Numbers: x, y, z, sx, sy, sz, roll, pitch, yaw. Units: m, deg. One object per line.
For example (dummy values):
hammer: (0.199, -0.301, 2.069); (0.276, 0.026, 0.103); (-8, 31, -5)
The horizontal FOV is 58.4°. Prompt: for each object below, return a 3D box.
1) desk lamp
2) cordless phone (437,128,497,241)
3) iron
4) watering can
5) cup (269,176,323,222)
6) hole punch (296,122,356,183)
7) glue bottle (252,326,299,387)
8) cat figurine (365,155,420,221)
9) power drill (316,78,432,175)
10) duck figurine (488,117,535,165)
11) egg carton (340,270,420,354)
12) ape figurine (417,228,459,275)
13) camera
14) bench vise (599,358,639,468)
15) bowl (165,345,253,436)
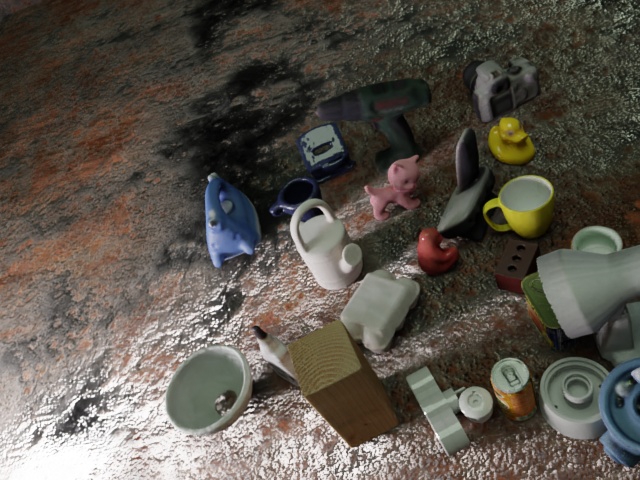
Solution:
desk lamp: (0.414, 0.083, 0.790); (0.203, 0.214, 0.118); (-13, 49, 16)
cordless phone: (0.256, -0.099, 1.039); (0.093, 0.186, 0.148); (9, 57, 31)
iron: (-0.216, -0.071, 1.275); (0.118, 0.142, 0.258); (-22, 47, 8)
watering can: (0.011, 0.002, 1.067); (0.172, 0.195, 0.101); (7, 56, 30)
cup: (-0.041, -0.067, 1.220); (0.118, 0.095, 0.091); (-31, 46, -1)
hole punch: (0.013, -0.200, 1.307); (0.108, 0.091, 0.101); (-24, 46, 6)
glue bottle: (-0.071, 0.191, 0.964); (0.077, 0.174, 0.037); (20, 64, 37)
cat figurine: (0.151, -0.114, 1.149); (0.127, 0.118, 0.067); (-22, 47, 8)
power drill: (0.129, -0.240, 1.201); (0.229, 0.209, 0.075); (-21, 47, 9)
duck figurine: (0.377, -0.208, 1.140); (0.077, 0.086, 0.104); (-36, 46, -5)
egg carton: (0.105, 0.123, 1.008); (0.107, 0.070, 0.150); (18, 62, 36)
ape figurine: (0.205, 0.014, 1.034); (0.076, 0.092, 0.077); (-37, 46, -6)
camera: (0.381, -0.352, 1.248); (0.143, 0.101, 0.136); (-28, 46, 3)
bench vise: (0.428, 0.168, 0.708); (0.121, 0.220, 0.208); (26, 67, 39)
bowl: (-0.185, 0.276, 1.017); (0.167, 0.075, 0.167); (-13, 48, 16)
